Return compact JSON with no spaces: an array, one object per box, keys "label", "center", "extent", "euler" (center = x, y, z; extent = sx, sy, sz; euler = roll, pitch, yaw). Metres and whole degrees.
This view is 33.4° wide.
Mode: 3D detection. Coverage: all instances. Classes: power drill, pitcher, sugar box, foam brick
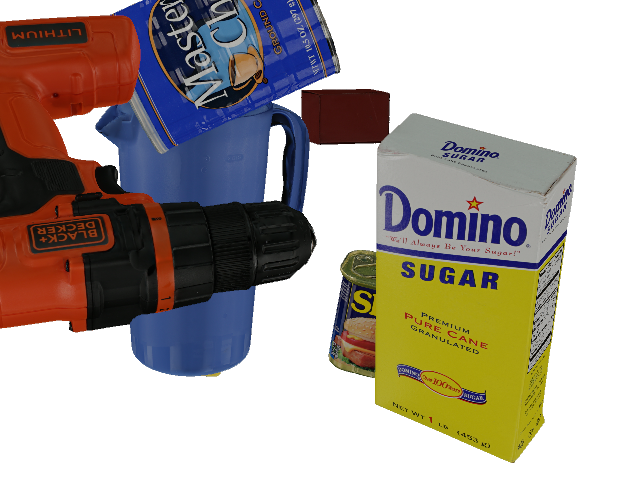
[{"label":"power drill","center":[-0.111,-0.039,0.540],"extent":[0.184,0.057,0.188],"euler":[-7,47,-19]},{"label":"pitcher","center":[-0.102,-0.011,0.938],"extent":[0.149,0.243,0.144],"euler":[9,21,16]},{"label":"sugar box","center":[0.076,0.028,0.564],"extent":[0.093,0.176,0.048],"euler":[19,42,28]},{"label":"foam brick","center":[0.025,-0.125,1.074],"extent":[0.078,0.051,0.053],"euler":[-3,13,-20]}]

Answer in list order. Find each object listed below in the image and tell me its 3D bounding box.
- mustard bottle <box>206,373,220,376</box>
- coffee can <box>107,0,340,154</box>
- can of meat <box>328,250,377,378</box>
[{"label":"mustard bottle","center":[-0.106,0.055,1.146],"extent":[0.058,0.096,0.191],"euler":[2,29,9]},{"label":"coffee can","center":[-0.071,-0.136,0.746],"extent":[0.140,0.103,0.103],"euler":[-25,1,-1]},{"label":"can of meat","center":[0.060,0.064,0.843],"extent":[0.102,0.084,0.057],"euler":[14,25,9]}]
